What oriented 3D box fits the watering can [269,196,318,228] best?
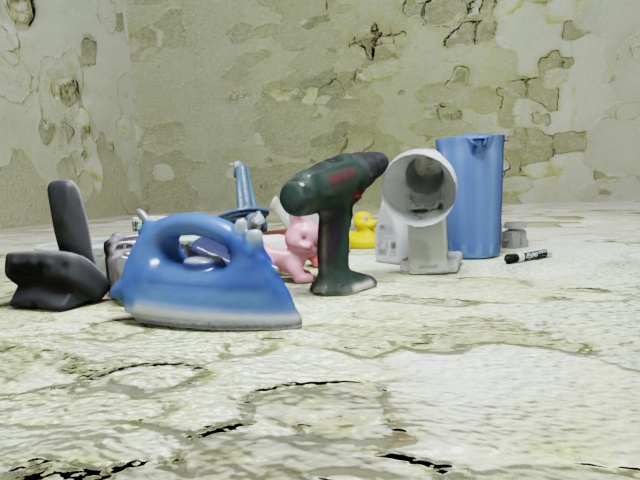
[{"bbox_3d":[-0.039,-0.083,1.466,0.173,0.194,0.100,-5,7,-20],"label":"watering can"}]

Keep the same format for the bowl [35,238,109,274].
[{"bbox_3d":[-0.430,0.040,1.054,0.167,0.075,0.167,-3,6,1],"label":"bowl"}]

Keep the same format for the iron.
[{"bbox_3d":[-0.137,0.030,0.709,0.257,0.141,0.119,0,7,27],"label":"iron"}]

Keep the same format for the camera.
[{"bbox_3d":[-0.261,0.036,0.897,0.137,0.101,0.142,-6,7,-27],"label":"camera"}]

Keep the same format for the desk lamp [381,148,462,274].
[{"bbox_3d":[0.179,-0.050,0.976,0.117,0.213,0.204,-1,7,17],"label":"desk lamp"}]

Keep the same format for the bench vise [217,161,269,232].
[{"bbox_3d":[-0.156,-0.073,1.304,0.122,0.220,0.206,-8,8,-39],"label":"bench vise"}]

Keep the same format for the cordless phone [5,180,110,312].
[{"bbox_3d":[-0.394,0.005,0.846,0.147,0.185,0.094,-1,7,19],"label":"cordless phone"}]

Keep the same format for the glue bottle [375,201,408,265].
[{"bbox_3d":[0.139,-0.042,1.105,0.037,0.173,0.077,-7,8,-35],"label":"glue bottle"}]

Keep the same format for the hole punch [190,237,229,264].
[{"bbox_3d":[-0.136,0.039,0.859,0.101,0.091,0.109,-2,6,4],"label":"hole punch"}]

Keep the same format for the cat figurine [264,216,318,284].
[{"bbox_3d":[-0.048,0.011,0.953,0.128,0.118,0.067,-3,6,-5],"label":"cat figurine"}]

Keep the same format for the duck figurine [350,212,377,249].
[{"bbox_3d":[0.099,-0.025,1.374,0.104,0.086,0.078,1,7,31],"label":"duck figurine"}]

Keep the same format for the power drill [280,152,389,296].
[{"bbox_3d":[0.035,-0.029,0.864,0.075,0.208,0.230,2,8,39],"label":"power drill"}]

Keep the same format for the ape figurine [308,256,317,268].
[{"bbox_3d":[0.010,0.004,1.116,0.077,0.092,0.076,-2,6,9],"label":"ape figurine"}]

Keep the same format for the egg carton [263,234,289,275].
[{"bbox_3d":[-0.111,0.029,1.041,0.150,0.069,0.107,-4,6,-13],"label":"egg carton"}]
